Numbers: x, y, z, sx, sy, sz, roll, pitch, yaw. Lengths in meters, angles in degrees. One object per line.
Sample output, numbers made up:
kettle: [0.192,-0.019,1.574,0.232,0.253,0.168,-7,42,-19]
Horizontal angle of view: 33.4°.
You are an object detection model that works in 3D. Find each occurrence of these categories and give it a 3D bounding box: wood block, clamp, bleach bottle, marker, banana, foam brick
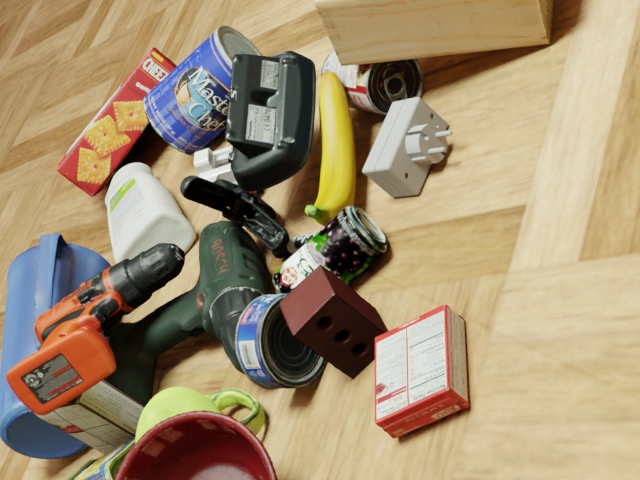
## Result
wood block: [0.111,-0.236,1.016,0.206,0.090,0.090,-2,52,23]
clamp: [-0.092,-0.039,1.118,0.039,0.120,0.171,-53,13,3]
bleach bottle: [-0.227,-0.043,1.369,0.102,0.068,0.251,-45,29,9]
marker: [-0.007,0.001,1.071,0.121,0.020,0.020,-14,48,46]
banana: [0.015,-0.080,1.061,0.037,0.069,0.197,-5,49,11]
foam brick: [0.013,0.070,0.918,0.053,0.078,0.051,-45,30,12]

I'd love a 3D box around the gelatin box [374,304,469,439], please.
gelatin box: [0.080,0.104,0.843,0.073,0.030,0.089,-30,37,30]

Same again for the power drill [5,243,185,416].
power drill: [-0.221,0.083,1.054,0.184,0.057,0.187,-33,15,14]

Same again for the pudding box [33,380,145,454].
pudding box: [-0.221,0.180,1.084,0.090,0.113,0.039,-17,45,43]

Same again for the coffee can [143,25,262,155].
coffee can: [-0.142,-0.190,1.363,0.140,0.102,0.103,-38,34,24]

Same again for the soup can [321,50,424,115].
soup can: [0.053,-0.169,1.118,0.068,0.068,0.102,-56,30,-6]

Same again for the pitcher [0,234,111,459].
pitcher: [-0.308,0.120,1.235,0.145,0.149,0.243,-36,38,23]

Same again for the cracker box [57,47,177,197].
cracker box: [-0.277,-0.171,1.519,0.214,0.072,0.164,-50,12,3]

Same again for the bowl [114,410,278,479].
bowl: [-0.096,0.227,0.891,0.162,0.055,0.162,-9,67,21]

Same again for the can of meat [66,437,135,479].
can of meat: [-0.197,0.234,1.022,0.084,0.057,0.102,-33,3,25]

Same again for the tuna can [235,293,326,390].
tuna can: [-0.032,0.090,0.951,0.034,0.086,0.086,-9,52,47]
